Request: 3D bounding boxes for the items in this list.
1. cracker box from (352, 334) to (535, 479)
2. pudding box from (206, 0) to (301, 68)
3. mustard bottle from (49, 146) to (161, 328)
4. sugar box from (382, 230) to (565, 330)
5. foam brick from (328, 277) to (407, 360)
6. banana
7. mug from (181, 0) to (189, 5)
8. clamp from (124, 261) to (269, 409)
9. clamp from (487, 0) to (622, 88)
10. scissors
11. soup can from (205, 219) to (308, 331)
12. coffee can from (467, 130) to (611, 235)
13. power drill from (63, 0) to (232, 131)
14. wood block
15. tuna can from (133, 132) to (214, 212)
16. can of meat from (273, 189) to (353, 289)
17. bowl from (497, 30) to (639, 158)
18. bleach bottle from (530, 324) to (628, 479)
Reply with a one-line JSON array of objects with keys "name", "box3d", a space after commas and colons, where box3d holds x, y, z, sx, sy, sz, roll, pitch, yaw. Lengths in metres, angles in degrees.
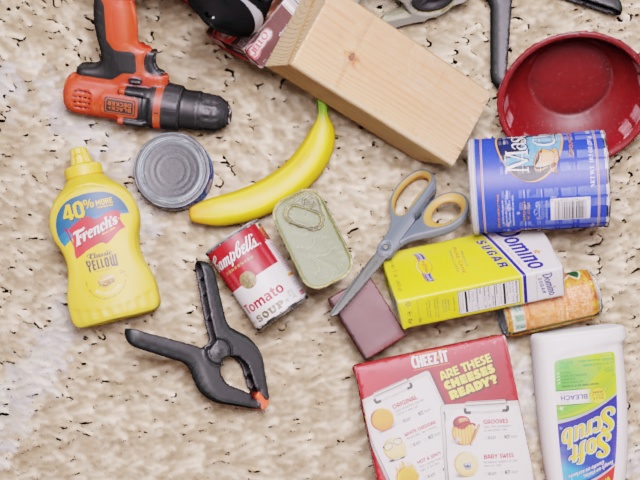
[{"name": "cracker box", "box3d": [0.135, 0.220, 1.131, 0.164, 0.072, 0.214, -12, 85, -2]}, {"name": "pudding box", "box3d": [-0.060, -0.247, 1.153, 0.113, 0.090, 0.039, -50, 130, -5]}, {"name": "mustard bottle", "box3d": [-0.239, -0.007, 1.152, 0.096, 0.058, 0.191, -14, 86, -2]}, {"name": "sugar box", "box3d": [0.160, 0.036, 1.131, 0.176, 0.093, 0.048, -14, 124, 0]}, {"name": "foam brick", "box3d": [0.050, 0.083, 1.149, 0.051, 0.053, 0.078, -32, 88, -2]}, {"name": "banana", "box3d": [-0.051, -0.069, 1.164, 0.198, 0.037, 0.069, -42, 98, -1]}, {"name": "mug", "box3d": [-0.145, -0.316, 1.163, 0.081, 0.093, 0.117, 31, 62, -3]}, {"name": "clamp", "box3d": [-0.111, 0.109, 1.144, 0.171, 0.039, 0.120, 42, 75, -16]}, {"name": "clamp", "box3d": [0.207, -0.281, 1.181, 0.164, 0.036, 0.210, -40, 85, -1]}, {"name": "scissors", "box3d": [0.091, 0.009, 1.127, 0.096, 0.016, 0.201, 13, 60, 23]}, {"name": "soup can", "box3d": [-0.067, 0.038, 1.145, 0.068, 0.068, 0.102, -34, 88, -2]}, {"name": "coffee can", "box3d": [0.228, -0.060, 1.121, 0.140, 0.102, 0.103, -3, 86, 10]}, {"name": "power drill", "box3d": [-0.178, -0.208, 1.128, 0.184, 0.057, 0.188, 8, 116, -1]}, {"name": "wood block", "box3d": [0.061, -0.168, 1.112, 0.206, 0.090, 0.091, 30, 87, -21]}, {"name": "tuna can", "box3d": [-0.160, -0.075, 1.169, 0.086, 0.034, 0.086, 0, 86, 0]}, {"name": "can of meat", "box3d": [-0.008, 0.001, 1.138, 0.057, 0.084, 0.102, -26, 87, -2]}, {"name": "bowl", "box3d": [0.270, -0.160, 1.142, 0.162, 0.055, 0.162, 4, 126, 5]}, {"name": "bleach bottle", "box3d": [0.287, 0.220, 1.136, 0.102, 0.068, 0.251, -7, 88, 1]}]
